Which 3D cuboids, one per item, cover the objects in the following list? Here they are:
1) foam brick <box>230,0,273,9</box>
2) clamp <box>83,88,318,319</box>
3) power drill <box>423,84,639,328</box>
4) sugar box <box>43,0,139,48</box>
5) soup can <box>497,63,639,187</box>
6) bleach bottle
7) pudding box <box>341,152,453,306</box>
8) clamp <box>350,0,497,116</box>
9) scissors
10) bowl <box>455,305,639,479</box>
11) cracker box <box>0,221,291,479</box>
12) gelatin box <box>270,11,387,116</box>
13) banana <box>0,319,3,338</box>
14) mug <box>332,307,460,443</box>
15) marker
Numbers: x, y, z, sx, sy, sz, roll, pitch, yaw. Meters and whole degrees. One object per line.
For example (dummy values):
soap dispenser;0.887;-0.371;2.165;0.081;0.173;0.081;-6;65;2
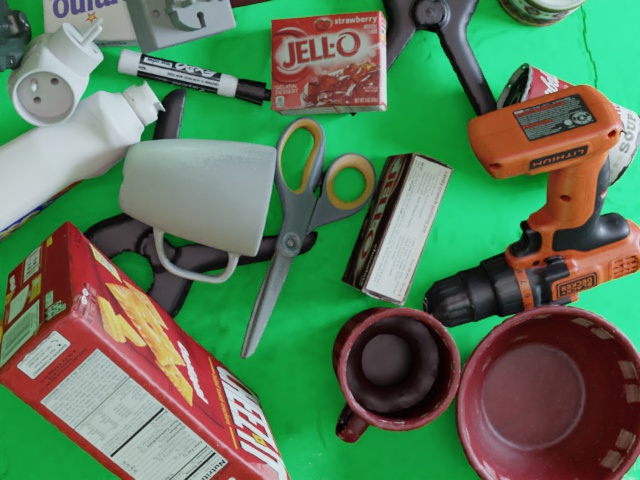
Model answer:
foam brick;-0.059;-0.223;0.821;0.053;0.051;0.078;-15;94;-6
clamp;-0.129;-0.004;0.828;0.210;0.036;0.164;-37;95;-8
power drill;0.157;-0.017;0.806;0.184;0.057;0.187;-19;137;-2
sugar box;-0.167;-0.237;0.812;0.093;0.048;0.176;-4;91;-7
soup can;0.194;-0.089;0.849;0.102;0.068;0.068;23;89;-8
bleach bottle;-0.226;-0.039;0.782;0.250;0.102;0.068;-34;93;-4
pudding box;0.058;-0.010;0.823;0.039;0.090;0.113;19;90;-8
clamp;0.076;-0.172;0.847;0.120;0.039;0.171;-4;91;-6
scissors;-0.005;0.001;0.820;0.096;0.016;0.201;12;69;-19
bowl;0.181;0.130;0.860;0.162;0.055;0.162;0;92;-7
cracker box;-0.119;0.101;0.739;0.072;0.164;0.213;-43;114;4
gelatin box;0.006;-0.136;0.826;0.089;0.030;0.073;-1;87;13
banana;-0.236;0.097;0.821;0.197;0.037;0.070;13;108;-6
mug;0.048;0.106;0.830;0.093;0.081;0.117;30;88;-7
marker;-0.097;-0.127;0.837;0.121;0.020;0.020;12;90;-7
